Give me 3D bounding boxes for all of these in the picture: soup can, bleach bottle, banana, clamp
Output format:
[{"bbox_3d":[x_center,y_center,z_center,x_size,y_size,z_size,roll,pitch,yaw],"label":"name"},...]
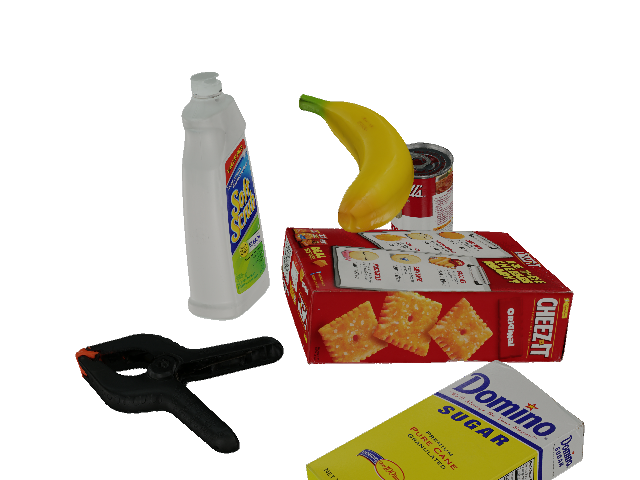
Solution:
[{"bbox_3d":[0.107,-0.044,1.137,0.068,0.102,0.068,-3,35,2],"label":"soup can"},{"bbox_3d":[-0.109,-0.049,1.120,0.068,0.251,0.102,6,27,26],"label":"bleach bottle"},{"bbox_3d":[0.031,-0.053,0.743,0.069,0.037,0.198,-4,29,-8],"label":"banana"},{"bbox_3d":[-0.117,0.109,0.888,0.172,0.039,0.120,16,37,21],"label":"clamp"}]

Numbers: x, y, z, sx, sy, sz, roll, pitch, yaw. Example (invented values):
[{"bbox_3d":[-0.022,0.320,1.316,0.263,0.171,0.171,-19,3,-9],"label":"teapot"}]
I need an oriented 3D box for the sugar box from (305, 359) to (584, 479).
[{"bbox_3d":[0.088,0.154,0.745,0.176,0.048,0.093,-27,40,-23],"label":"sugar box"}]

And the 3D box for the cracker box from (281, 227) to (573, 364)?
[{"bbox_3d":[0.082,0.046,0.914,0.213,0.072,0.164,1,18,-10],"label":"cracker box"}]
